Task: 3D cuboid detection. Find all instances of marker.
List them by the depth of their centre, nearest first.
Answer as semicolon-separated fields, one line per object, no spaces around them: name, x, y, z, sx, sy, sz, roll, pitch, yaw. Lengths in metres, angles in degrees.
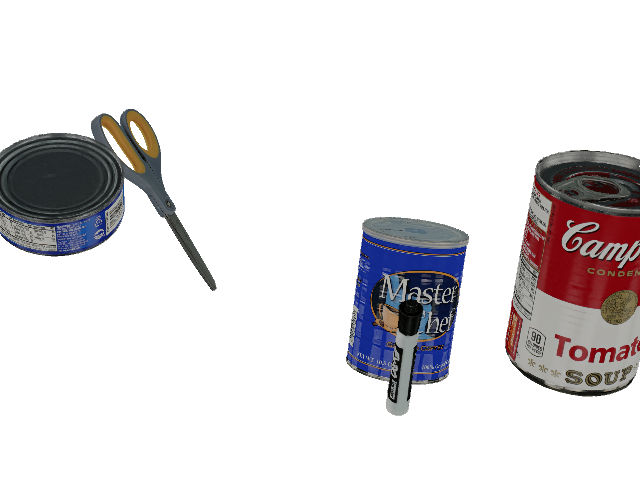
marker;0.066;0.092;0.836;0.020;0.121;0.020;2;41;-2

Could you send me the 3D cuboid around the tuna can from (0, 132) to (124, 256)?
tuna can;-0.169;-0.030;0.687;0.086;0.034;0.086;4;43;-4

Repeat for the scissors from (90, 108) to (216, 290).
scissors;-0.154;-0.050;1.056;0.016;0.201;0.096;-26;26;25

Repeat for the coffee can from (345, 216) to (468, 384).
coffee can;0.083;0.056;1.037;0.103;0.140;0.103;6;12;-2

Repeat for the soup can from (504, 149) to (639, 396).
soup can;0.130;0.016;0.520;0.068;0.102;0.068;4;27;-2
